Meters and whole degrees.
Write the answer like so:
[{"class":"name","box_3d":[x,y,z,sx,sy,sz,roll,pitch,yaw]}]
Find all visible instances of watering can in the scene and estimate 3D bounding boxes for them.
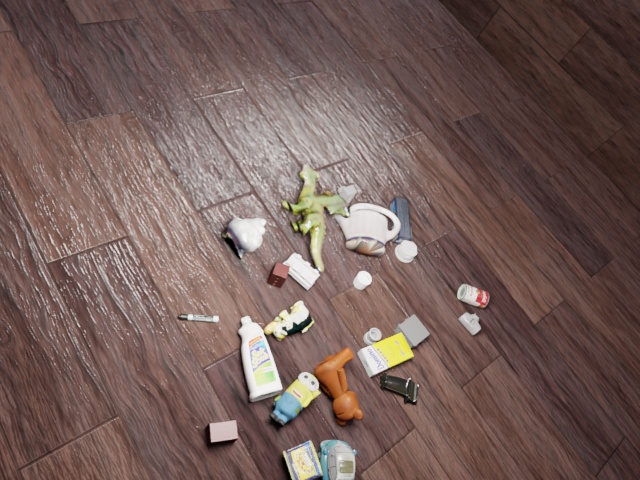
[{"class":"watering can","box_3d":[0.139,-0.054,1.988,0.347,0.101,0.230,10,54,-1]}]

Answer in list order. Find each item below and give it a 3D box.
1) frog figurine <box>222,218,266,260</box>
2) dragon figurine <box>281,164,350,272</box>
[{"class":"frog figurine","box_3d":[-0.245,-0.030,1.786,0.161,0.120,0.139,-36,58,-26]},{"class":"dragon figurine","box_3d":[0.006,-0.096,1.912,0.244,0.120,0.415,-21,74,-21]}]
